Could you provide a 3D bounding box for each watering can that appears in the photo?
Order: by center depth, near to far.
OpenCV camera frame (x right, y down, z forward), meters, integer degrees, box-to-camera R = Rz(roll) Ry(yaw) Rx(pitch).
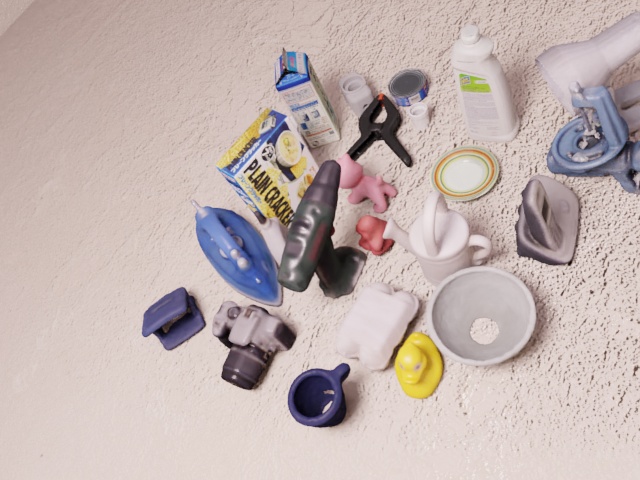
[{"bbox_3d":[0.191,-0.002,0.946,0.172,0.195,0.101,-14,55,16],"label":"watering can"}]

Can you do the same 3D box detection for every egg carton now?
[{"bbox_3d":[0.096,0.144,0.972,0.107,0.070,0.150,20,69,33],"label":"egg carton"}]

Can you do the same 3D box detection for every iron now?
[{"bbox_3d":[-0.169,0.019,1.127,0.119,0.142,0.257,-41,52,-5],"label":"iron"}]

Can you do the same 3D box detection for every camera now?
[{"bbox_3d":[-0.140,0.188,1.029,0.142,0.101,0.137,11,64,30],"label":"camera"}]

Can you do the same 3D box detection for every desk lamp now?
[{"bbox_3d":[0.482,-0.272,0.979,0.203,0.214,0.117,-25,52,8],"label":"desk lamp"}]

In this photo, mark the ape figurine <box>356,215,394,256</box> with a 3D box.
[{"bbox_3d":[0.096,-0.016,1.062,0.076,0.092,0.077,-19,53,12],"label":"ape figurine"}]

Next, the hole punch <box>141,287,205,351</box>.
[{"bbox_3d":[-0.301,0.148,1.134,0.108,0.091,0.101,-35,52,0],"label":"hole punch"}]

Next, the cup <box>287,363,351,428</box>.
[{"bbox_3d":[0.014,0.254,0.922,0.118,0.095,0.091,-45,52,-8],"label":"cup"}]

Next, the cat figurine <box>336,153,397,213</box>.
[{"bbox_3d":[0.074,-0.120,1.124,0.127,0.118,0.067,18,68,32],"label":"cat figurine"}]

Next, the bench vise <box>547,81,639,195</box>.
[{"bbox_3d":[0.471,-0.175,0.917,0.206,0.220,0.121,-3,58,23],"label":"bench vise"}]

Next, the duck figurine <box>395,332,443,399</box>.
[{"bbox_3d":[0.150,0.190,0.908,0.077,0.086,0.104,-3,58,23],"label":"duck figurine"}]

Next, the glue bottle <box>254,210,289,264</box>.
[{"bbox_3d":[-0.082,-0.006,1.084,0.037,0.174,0.078,-16,54,14],"label":"glue bottle"}]

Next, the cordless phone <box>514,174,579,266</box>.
[{"bbox_3d":[0.359,-0.058,0.913,0.094,0.186,0.147,3,60,26],"label":"cordless phone"}]

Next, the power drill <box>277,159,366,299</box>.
[{"bbox_3d":[0.009,0.004,1.014,0.075,0.209,0.230,11,64,30],"label":"power drill"}]

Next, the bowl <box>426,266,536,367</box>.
[{"bbox_3d":[0.257,0.129,0.907,0.167,0.075,0.167,-11,55,17],"label":"bowl"}]
